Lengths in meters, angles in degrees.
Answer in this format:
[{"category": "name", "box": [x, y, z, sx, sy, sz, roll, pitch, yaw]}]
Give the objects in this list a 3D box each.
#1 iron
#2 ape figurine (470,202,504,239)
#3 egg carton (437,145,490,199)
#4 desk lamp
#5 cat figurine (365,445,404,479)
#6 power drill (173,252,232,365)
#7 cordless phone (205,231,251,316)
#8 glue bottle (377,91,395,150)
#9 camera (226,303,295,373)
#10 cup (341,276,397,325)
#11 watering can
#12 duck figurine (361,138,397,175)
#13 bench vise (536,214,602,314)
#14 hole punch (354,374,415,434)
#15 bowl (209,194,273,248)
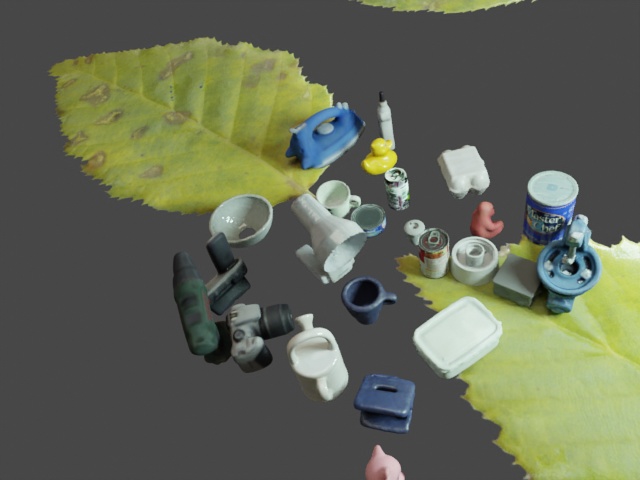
[{"category": "iron", "box": [0.020, -0.313, 1.607, 0.259, 0.142, 0.118, -37, 52, -17]}, {"category": "ape figurine", "box": [0.383, -0.051, 1.327, 0.076, 0.092, 0.077, -24, 49, -7]}, {"category": "egg carton", "box": [0.364, -0.174, 1.452, 0.107, 0.069, 0.150, -14, 48, 2]}, {"category": "desk lamp", "box": [0.012, 0.005, 1.290, 0.118, 0.214, 0.202, -35, 51, -16]}, {"category": "cat figurine", "box": [0.105, 0.425, 0.973, 0.067, 0.118, 0.128, 7, 52, 20]}, {"category": "power drill", "box": [-0.252, 0.163, 1.223, 0.075, 0.209, 0.229, -21, 49, -4]}, {"category": "cordless phone", "box": [-0.246, 0.071, 1.315, 0.093, 0.185, 0.148, 25, 60, 30]}, {"category": "glue bottle", "box": [0.177, -0.332, 1.563, 0.037, 0.173, 0.078, -12, 48, 4]}, {"category": "camera", "box": [-0.127, 0.192, 1.240, 0.137, 0.101, 0.143, -16, 48, 1]}, {"category": "cup", "box": [0.110, 0.139, 1.230, 0.117, 0.095, 0.092, 1, 51, 15]}, {"category": "watering can", "box": [-0.013, 0.226, 1.120, 0.101, 0.194, 0.172, -34, 51, -15]}, {"category": "duck figurine", "box": [0.156, -0.232, 1.542, 0.105, 0.086, 0.077, -29, 50, -11]}, {"category": "bench vise", "box": [0.499, 0.014, 1.157, 0.121, 0.220, 0.207, -1, 50, 13]}, {"category": "hole punch", "box": [0.123, 0.302, 1.091, 0.108, 0.091, 0.101, 4, 52, 17]}, {"category": "bowl", "box": [-0.194, -0.036, 1.468, 0.167, 0.075, 0.167, -7, 49, 8]}]
